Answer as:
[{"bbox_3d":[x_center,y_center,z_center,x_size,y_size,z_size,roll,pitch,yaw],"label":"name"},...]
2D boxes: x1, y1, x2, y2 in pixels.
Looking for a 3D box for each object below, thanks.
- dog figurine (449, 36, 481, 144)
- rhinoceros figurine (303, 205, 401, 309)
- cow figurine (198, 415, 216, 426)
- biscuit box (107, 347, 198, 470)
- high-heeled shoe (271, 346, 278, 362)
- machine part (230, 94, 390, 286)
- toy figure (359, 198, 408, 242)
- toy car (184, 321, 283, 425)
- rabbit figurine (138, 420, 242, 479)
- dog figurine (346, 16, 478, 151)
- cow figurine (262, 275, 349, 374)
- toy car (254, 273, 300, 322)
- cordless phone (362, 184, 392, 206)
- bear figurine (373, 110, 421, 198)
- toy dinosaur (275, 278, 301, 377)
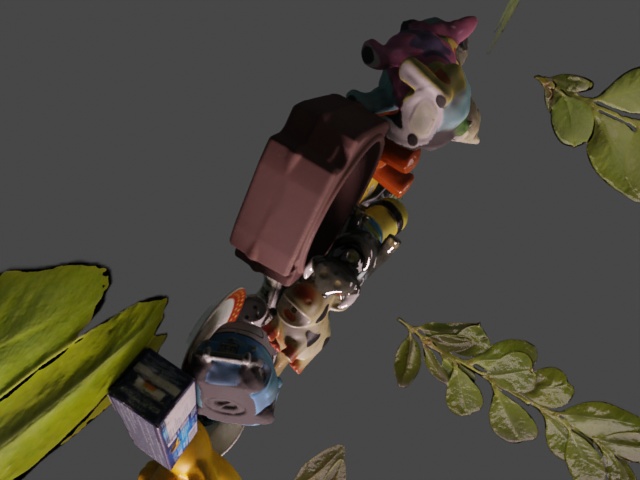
[{"bbox_3d":[0.215,-0.259,0.881,0.172,0.121,0.190,33,118,59],"label":"dog figurine"},{"bbox_3d":[0.036,0.021,0.642,0.112,0.073,0.190,-50,-5,13],"label":"rhinoceros figurine"},{"bbox_3d":[-0.149,0.214,0.761,0.098,0.068,0.167,-39,-12,-31],"label":"cow figurine"},{"bbox_3d":[-0.175,0.192,0.590,0.059,0.063,0.202,-54,-10,-34],"label":"biscuit box"},{"bbox_3d":[-0.117,0.198,0.983,0.249,0.086,0.145,149,124,-72],"label":"high-heeled shoe"},{"bbox_3d":[-0.006,-0.059,0.627,0.201,0.087,0.201,-66,-12,26],"label":"machine part"},{"bbox_3d":[0.085,-0.014,0.936,0.089,0.082,0.180,-7,16,41],"label":"toy figure"},{"bbox_3d":[-0.101,0.151,0.645,0.161,0.109,0.103,91,-174,-48],"label":"toy car"},{"bbox_3d":[-0.191,0.319,0.719,0.122,0.163,0.173,2,-79,-65],"label":"rabbit figurine"},{"bbox_3d":[0.151,-0.219,0.700,0.219,0.192,0.108,-33,-30,-34],"label":"dog figurine"},{"bbox_3d":[-0.018,0.113,0.779,0.127,0.086,0.194,-44,-20,-16],"label":"cow figurine"},{"bbox_3d":[-0.059,0.057,0.806,0.073,0.056,0.201,-39,-22,-46],"label":"toy car"},{"bbox_3d":[0.114,-0.128,1.115,0.146,0.089,0.184,-47,-27,-49],"label":"cordless phone"},{"bbox_3d":[0.129,-0.184,0.819,0.196,0.132,0.120,-50,-14,-18],"label":"bear figurine"},{"bbox_3d":[-0.042,0.170,1.099,0.471,0.105,0.198,-59,-5,27],"label":"toy dinosaur"}]
